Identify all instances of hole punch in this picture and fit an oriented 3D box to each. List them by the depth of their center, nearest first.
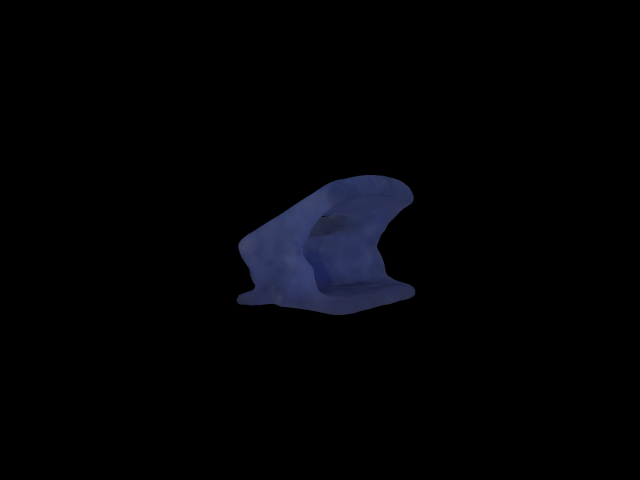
[{"bbox_3d":[0.004,0.001,0.400,0.100,0.091,0.109,3,5,37],"label":"hole punch"}]
